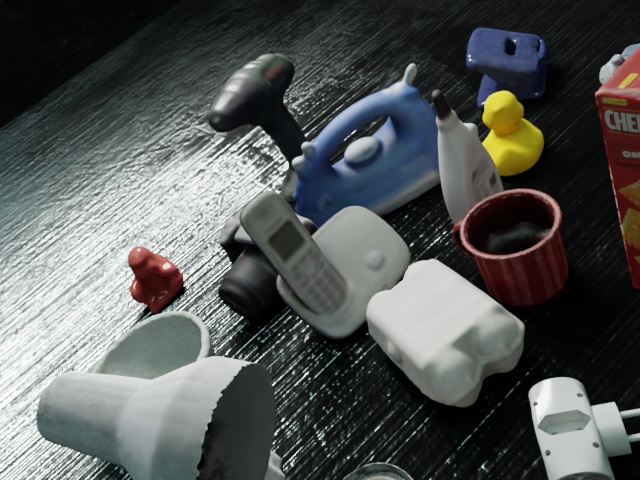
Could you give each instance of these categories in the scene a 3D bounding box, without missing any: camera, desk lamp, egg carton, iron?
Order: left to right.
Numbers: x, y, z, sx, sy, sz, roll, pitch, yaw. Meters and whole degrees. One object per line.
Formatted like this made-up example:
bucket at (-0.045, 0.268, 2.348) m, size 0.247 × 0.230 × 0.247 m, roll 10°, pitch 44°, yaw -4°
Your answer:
desk lamp at (-0.112, 0.180, 0.467) m, size 0.202 × 0.214 × 0.118 m, roll -7°, pitch 43°, yaw 30°
camera at (-0.081, 0.022, 0.726) m, size 0.142 × 0.101 × 0.137 m, roll 9°, pitch 52°, yaw 42°
iron at (0.050, -0.111, 0.750) m, size 0.258 × 0.142 × 0.118 m, roll -32°, pitch 36°, yaw -1°
egg carton at (0.112, 0.084, 0.540) m, size 0.107 × 0.070 × 0.149 m, roll -38°, pitch 37°, yaw -9°

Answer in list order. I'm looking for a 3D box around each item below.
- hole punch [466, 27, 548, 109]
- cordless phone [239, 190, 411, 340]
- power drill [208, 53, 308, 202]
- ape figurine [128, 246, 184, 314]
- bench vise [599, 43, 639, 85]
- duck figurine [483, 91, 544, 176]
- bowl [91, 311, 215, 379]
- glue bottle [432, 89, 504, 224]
hole punch at (0.264, -0.253, 0.804) m, size 0.100 × 0.091 × 0.109 m, roll -7°, pitch 43°, yaw 30°
cordless phone at (0.006, 0.002, 0.614) m, size 0.093 × 0.185 × 0.148 m, roll 19°, pitch 59°, yaw 47°
power drill at (-0.067, -0.163, 0.839) m, size 0.075 × 0.209 × 0.229 m, roll -13°, pitch 40°, yaw 24°
ape figurine at (-0.242, 0.047, 0.820) m, size 0.077 × 0.092 × 0.076 m, roll -18°, pitch 38°, yaw 18°
bench vise at (0.392, -0.230, 0.575) m, size 0.207 × 0.220 × 0.121 m, roll -37°, pitch 36°, yaw -7°
duck figurine at (0.227, -0.137, 0.700) m, size 0.077 × 0.086 × 0.104 m, roll -11°, pitch 41°, yaw 27°
bowl at (-0.181, 0.167, 0.652) m, size 0.167 × 0.075 × 0.167 m, roll -20°, pitch 38°, yaw 16°
glue bottle at (0.154, -0.090, 0.624) m, size 0.037 × 0.174 × 0.078 m, roll 10°, pitch 53°, yaw 43°
